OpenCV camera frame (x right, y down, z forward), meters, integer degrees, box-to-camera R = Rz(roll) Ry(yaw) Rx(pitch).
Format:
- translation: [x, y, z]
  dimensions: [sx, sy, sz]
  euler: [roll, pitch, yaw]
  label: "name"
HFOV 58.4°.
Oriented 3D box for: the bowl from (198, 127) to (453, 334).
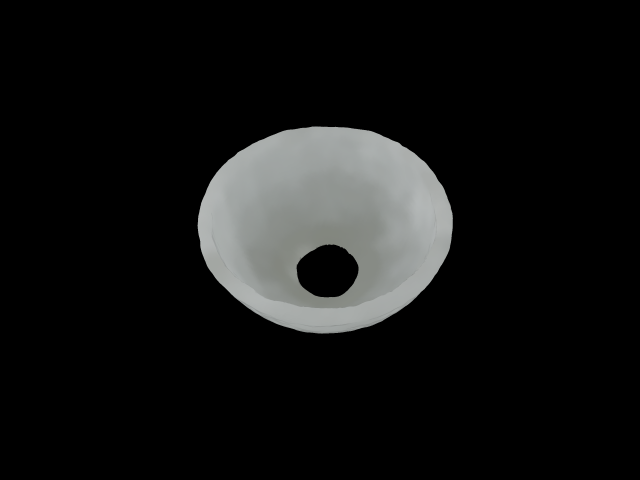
- translation: [0.004, 0.001, 0.400]
  dimensions: [0.167, 0.075, 0.167]
  euler: [0, 53, 0]
  label: "bowl"
